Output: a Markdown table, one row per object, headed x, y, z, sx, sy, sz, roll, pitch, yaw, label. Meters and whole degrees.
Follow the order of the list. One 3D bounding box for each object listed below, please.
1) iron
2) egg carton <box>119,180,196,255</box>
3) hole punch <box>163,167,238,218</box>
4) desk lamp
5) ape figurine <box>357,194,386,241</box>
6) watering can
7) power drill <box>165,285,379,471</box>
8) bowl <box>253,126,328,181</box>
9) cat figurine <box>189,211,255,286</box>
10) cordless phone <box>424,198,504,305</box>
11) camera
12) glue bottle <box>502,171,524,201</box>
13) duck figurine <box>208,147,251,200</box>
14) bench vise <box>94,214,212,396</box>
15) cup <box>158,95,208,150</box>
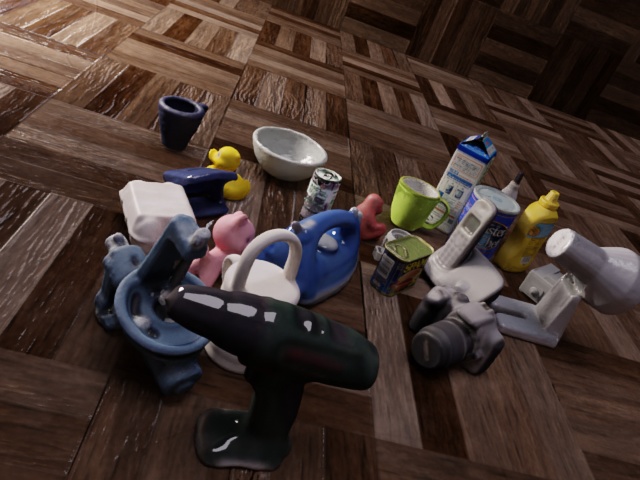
| x | y | z | sx | sy | sz | roll | pitch | yaw | label |
| --- | --- | --- | --- | --- | --- | --- | --- | --- | --- |
| 0.009 | 0.003 | 0.939 | 0.118 | 0.141 | 0.259 | 37 | 33 | 23 | iron |
| -0.254 | -0.036 | 0.899 | 0.107 | 0.069 | 0.150 | 2 | 36 | -31 | egg carton |
| -0.215 | -0.100 | 1.006 | 0.109 | 0.091 | 0.100 | -12 | 44 | -44 | hole punch |
| 0.443 | 0.087 | 1.021 | 0.203 | 0.213 | 0.118 | 16 | 31 | -11 | desk lamp |
| 0.097 | -0.049 | 1.128 | 0.076 | 0.092 | 0.077 | 4 | 35 | -28 | ape figurine |
| -0.071 | 0.073 | 0.725 | 0.172 | 0.194 | 0.101 | 33 | 32 | 17 | watering can |
| -0.063 | 0.147 | 0.600 | 0.230 | 0.208 | 0.075 | 11 | 32 | -19 | power drill |
| -0.072 | -0.174 | 1.231 | 0.167 | 0.075 | 0.167 | 17 | 31 | -10 | bowl |
| -0.144 | 0.009 | 0.853 | 0.067 | 0.118 | 0.128 | 30 | 31 | 14 | cat figurine |
| 0.281 | 0.028 | 1.036 | 0.094 | 0.185 | 0.147 | -1 | 37 | -34 | cordless phone |
| 0.199 | 0.138 | 0.892 | 0.137 | 0.101 | 0.142 | -9 | 43 | -42 | camera |
| 0.421 | -0.083 | 1.314 | 0.037 | 0.173 | 0.078 | 22 | 30 | 0 | glue bottle |
| -0.174 | -0.133 | 1.088 | 0.104 | 0.086 | 0.078 | 30 | 31 | 12 | duck figurine |
| -0.198 | 0.046 | 0.659 | 0.207 | 0.220 | 0.122 | 32 | 32 | 16 | bench vise |
| -0.281 | -0.236 | 1.172 | 0.091 | 0.095 | 0.118 | 34 | 32 | 19 | cup |
